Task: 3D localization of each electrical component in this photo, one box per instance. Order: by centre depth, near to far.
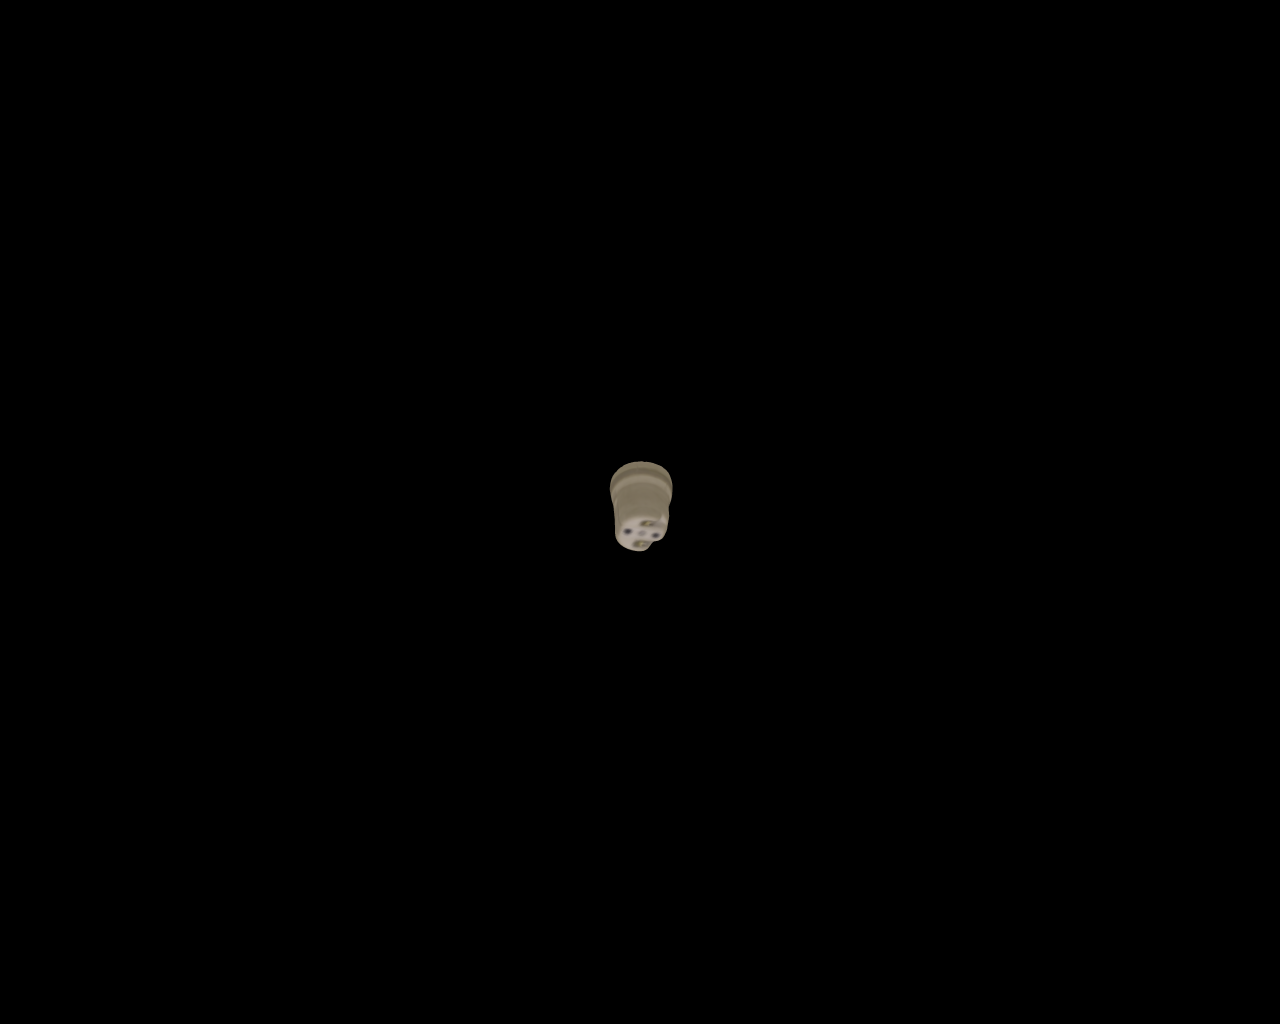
[{"bbox_3d":[0.001,-0.003,0.650,0.040,0.040,0.046,0,44,0],"label":"electrical component"}]
